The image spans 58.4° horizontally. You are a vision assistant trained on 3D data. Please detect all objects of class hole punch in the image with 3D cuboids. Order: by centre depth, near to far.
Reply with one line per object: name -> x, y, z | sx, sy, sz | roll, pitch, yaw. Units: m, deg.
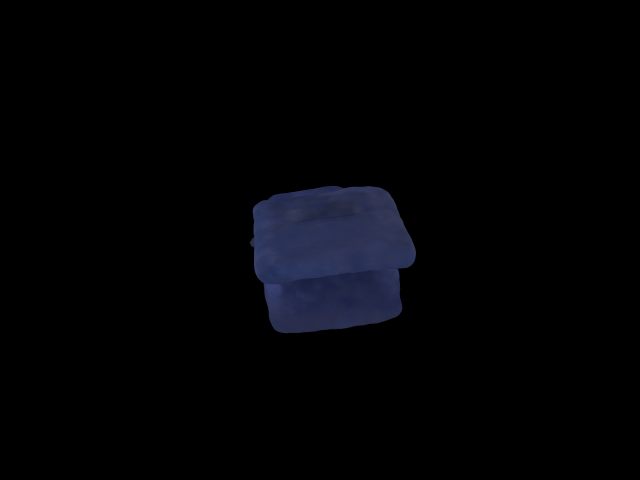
hole punch -> 0.004, 0.001, 0.400 | 0.108, 0.091, 0.101 | -7, 58, -4
